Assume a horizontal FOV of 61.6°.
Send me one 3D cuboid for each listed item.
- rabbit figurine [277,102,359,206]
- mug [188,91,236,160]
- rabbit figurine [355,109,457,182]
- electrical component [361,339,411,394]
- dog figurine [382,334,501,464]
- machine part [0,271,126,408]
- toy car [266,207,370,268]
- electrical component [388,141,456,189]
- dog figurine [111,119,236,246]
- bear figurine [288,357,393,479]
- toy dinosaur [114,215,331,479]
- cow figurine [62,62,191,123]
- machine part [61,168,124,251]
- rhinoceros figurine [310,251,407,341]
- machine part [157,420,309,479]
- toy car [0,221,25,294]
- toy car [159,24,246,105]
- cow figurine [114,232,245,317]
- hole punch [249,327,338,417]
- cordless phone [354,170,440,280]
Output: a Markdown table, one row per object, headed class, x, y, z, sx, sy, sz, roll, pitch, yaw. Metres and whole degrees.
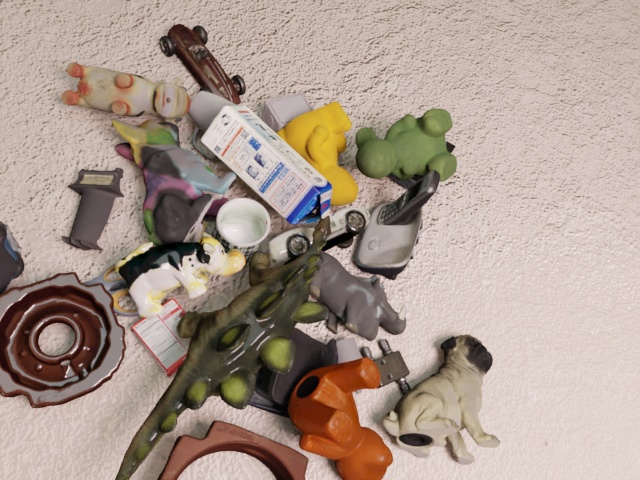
| class | x | y | z | sx | sy | sz | roll | pitch | yaw |
| --- | --- | --- | --- | --- | --- | --- | --- | --- | --- |
| rabbit figurine | 0.001 | -0.135 | 0.945 | 0.162 | 0.122 | 0.173 | -21 | 79 | -22 |
| mug | -0.185 | -0.203 | 0.949 | 0.107 | 0.081 | 0.109 | 38 | 96 | 7 |
| rabbit figurine | 0.124 | -0.157 | 0.919 | 0.170 | 0.159 | 0.121 | -19 | 113 | -32 |
| electrical component | 0.106 | 0.206 | 0.851 | 0.063 | 0.021 | 0.094 | -18 | 71 | -25 |
| dog figurine | 0.182 | 0.225 | 0.831 | 0.172 | 0.121 | 0.191 | 22 | 46 | -17 |
| machine part | -0.349 | 0.132 | 0.713 | 0.179 | 0.056 | 0.179 | 6 | 68 | -15 |
| toy car | -0.002 | -0.003 | 0.896 | 0.202 | 0.073 | 0.056 | -24 | 73 | -27 |
| electrical component | 0.186 | -0.162 | 1.055 | 0.115 | 0.058 | 0.134 | 36 | 58 | 5 |
| dog figurine | -0.255 | -0.097 | 0.849 | 0.219 | 0.108 | 0.191 | 33 | 61 | 6 |
| bear figurine | 0.047 | 0.261 | 0.711 | 0.195 | 0.132 | 0.120 | 54 | 49 | -16 |
| toy dinosaur | -0.111 | 0.132 | 0.689 | 0.105 | 0.199 | 0.471 | 47 | 64 | -17 |
| cow figurine | -0.309 | -0.239 | 0.900 | 0.195 | 0.085 | 0.127 | 12 | 13 | 12 |
| machine part | -0.349 | -0.049 | 0.820 | 0.084 | 0.039 | 0.139 | 2 | 65 | 3 |
| rhinoceros figurine | 0.053 | 0.096 | 0.857 | 0.190 | 0.073 | 0.112 | 37 | 62 | -9 |
| machine part | -0.113 | 0.346 | 0.667 | 0.201 | 0.087 | 0.201 | 23 | 58 | -4 |
| toy car | -0.477 | 0.044 | 0.702 | 0.103 | 0.109 | 0.162 | 10 | 49 | 10 |
| toy car | -0.220 | -0.331 | 1.015 | 0.089 | 0.053 | 0.202 | -29 | 74 | -31 |
| cow figurine | -0.195 | 0.033 | 0.758 | 0.167 | 0.068 | 0.098 | -25 | 107 | -9 |
| hole punch | -0.045 | 0.197 | 0.780 | 0.115 | 0.092 | 0.142 | 36 | 52 | -32 |
| cordless phone | 0.140 | -0.024 | 0.891 | 0.089 | 0.184 | 0.146 | 28 | 58 | -8 |
